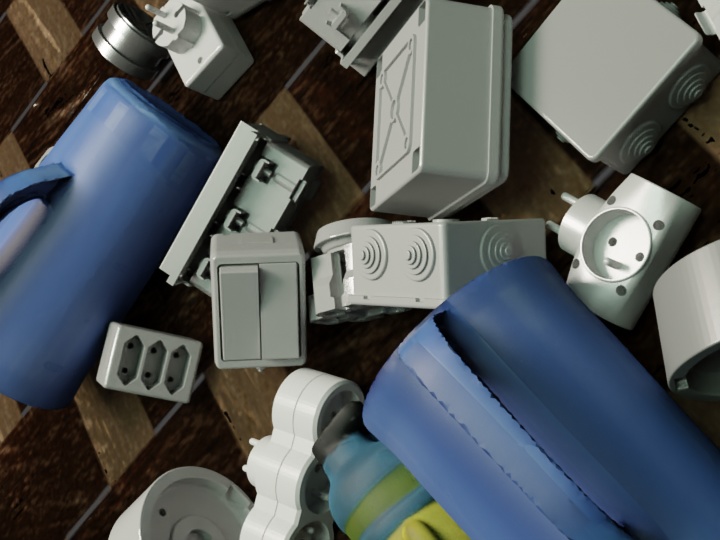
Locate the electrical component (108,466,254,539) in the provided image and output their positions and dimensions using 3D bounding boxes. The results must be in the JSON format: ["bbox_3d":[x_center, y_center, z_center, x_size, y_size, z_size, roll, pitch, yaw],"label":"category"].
[{"bbox_3d":[-0.119,0.195,0.726,0.060,0.108,0.108,-38,58,33],"label":"electrical component"}]

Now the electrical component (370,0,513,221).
[{"bbox_3d":[0.047,-0.095,0.661,0.109,0.056,0.108,147,127,-72],"label":"electrical component"}]

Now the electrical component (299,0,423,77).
[{"bbox_3d":[0.017,-0.202,0.730,0.121,0.063,0.078,-49,14,19],"label":"electrical component"}]

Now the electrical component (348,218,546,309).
[{"bbox_3d":[0.052,-0.006,0.632,0.100,0.100,0.048,1,94,52],"label":"electrical component"}]

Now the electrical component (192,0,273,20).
[{"bbox_3d":[-0.105,-0.265,0.840,0.057,0.078,0.113,-20,68,37],"label":"electrical component"}]

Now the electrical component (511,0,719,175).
[{"bbox_3d":[0.147,-0.115,0.625,0.099,0.048,0.099,-51,54,18],"label":"electrical component"}]

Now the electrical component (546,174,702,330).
[{"bbox_3d":[0.140,-0.018,0.610,0.079,0.044,0.077,35,102,39],"label":"electrical component"}]

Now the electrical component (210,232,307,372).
[{"bbox_3d":[-0.068,0.027,0.725,0.061,0.062,0.096,-112,21,-71],"label":"electrical component"}]

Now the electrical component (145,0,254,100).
[{"bbox_3d":[-0.137,-0.188,0.849,0.047,0.076,0.083,-42,57,23],"label":"electrical component"}]

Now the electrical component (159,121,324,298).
[{"bbox_3d":[-0.082,-0.038,0.773,0.063,0.079,0.121,33,102,9],"label":"electrical component"}]

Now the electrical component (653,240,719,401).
[{"bbox_3d":[0.196,0.016,0.521,0.108,0.108,0.060,-26,58,31],"label":"electrical component"}]

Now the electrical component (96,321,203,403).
[{"bbox_3d":[-0.164,0.068,0.822,0.077,0.066,0.047,-175,98,-68],"label":"electrical component"}]

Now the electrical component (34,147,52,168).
[{"bbox_3d":[-0.240,-0.072,0.915,0.089,0.056,0.050,-46,56,21],"label":"electrical component"}]

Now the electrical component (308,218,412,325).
[{"bbox_3d":[0.000,0.000,0.708,0.078,0.058,0.057,-16,73,35],"label":"electrical component"}]

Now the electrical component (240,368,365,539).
[{"bbox_3d":[-0.050,0.133,0.719,0.074,0.052,0.138,12,87,39],"label":"electrical component"}]

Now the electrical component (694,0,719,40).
[{"bbox_3d":[0.214,-0.150,0.565,0.063,0.079,0.121,-55,47,52],"label":"electrical component"}]
